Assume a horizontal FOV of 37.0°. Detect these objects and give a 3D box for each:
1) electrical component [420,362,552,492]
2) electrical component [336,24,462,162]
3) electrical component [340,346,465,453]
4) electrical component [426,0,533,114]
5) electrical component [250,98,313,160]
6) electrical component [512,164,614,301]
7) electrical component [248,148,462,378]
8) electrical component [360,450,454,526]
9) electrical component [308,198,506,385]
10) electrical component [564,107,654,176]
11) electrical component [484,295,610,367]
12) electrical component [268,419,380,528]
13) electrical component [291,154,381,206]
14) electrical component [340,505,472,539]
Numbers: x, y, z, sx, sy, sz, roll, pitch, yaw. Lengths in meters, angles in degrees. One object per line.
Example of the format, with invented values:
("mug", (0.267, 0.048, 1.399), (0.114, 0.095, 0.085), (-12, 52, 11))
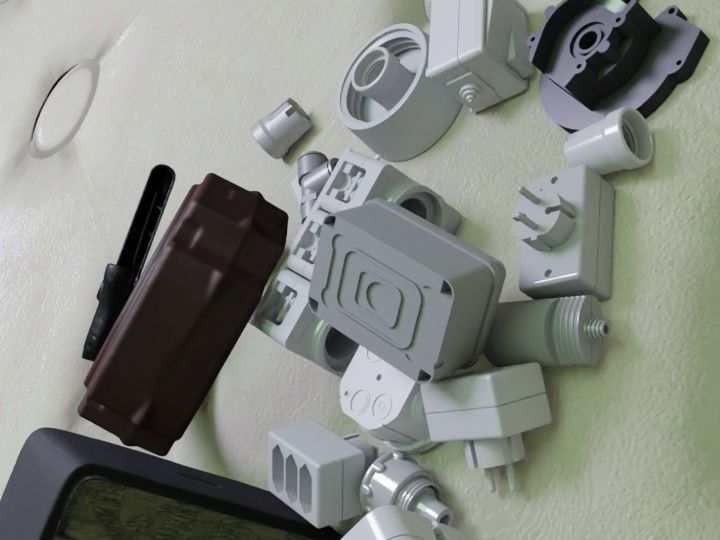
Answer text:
("electrical component", (0.083, 0.102, 0.678), (0.066, 0.047, 0.076), (-16, 85, 51))
("electrical component", (0.028, -0.151, 0.886), (0.108, 0.060, 0.108), (-25, 50, 35))
("electrical component", (0.030, 0.083, 0.747), (0.080, 0.051, 0.080), (-26, 50, 35))
("electrical component", (0.094, -0.171, 0.826), (0.061, 0.062, 0.096), (-20, 53, 38))
("electrical component", (-0.072, -0.132, 0.998), (0.046, 0.040, 0.040), (-39, 43, 14))
("electrical component", (0.124, -0.028, 0.695), (0.047, 0.076, 0.083), (-15, 57, 41))
("electrical component", (0.000, 0.000, 0.798), (0.062, 0.089, 0.150), (28, 88, 51))
("electrical component", (0.034, 0.151, 0.707), (0.062, 0.048, 0.048), (25, 86, 44))
("electrical component", (0.029, 0.011, 0.687), (0.113, 0.057, 0.078), (31, 123, 33))
("electrical component", (0.165, -0.082, 0.715), (0.046, 0.040, 0.040), (-20, 53, 44))
("electrical component", (0.121, 0.040, 0.682), (0.081, 0.043, 0.043), (-7, 62, 44))
("electrical component", (-0.015, 0.136, 0.749), (0.066, 0.077, 0.047), (22, 117, 51))
("electrical component", (-0.006, -0.062, 0.878), (0.076, 0.047, 0.083), (-44, 42, 18))
("electrical component", (0.036, 0.187, 0.639), (0.053, 0.095, 0.059), (-47, 41, 15))
